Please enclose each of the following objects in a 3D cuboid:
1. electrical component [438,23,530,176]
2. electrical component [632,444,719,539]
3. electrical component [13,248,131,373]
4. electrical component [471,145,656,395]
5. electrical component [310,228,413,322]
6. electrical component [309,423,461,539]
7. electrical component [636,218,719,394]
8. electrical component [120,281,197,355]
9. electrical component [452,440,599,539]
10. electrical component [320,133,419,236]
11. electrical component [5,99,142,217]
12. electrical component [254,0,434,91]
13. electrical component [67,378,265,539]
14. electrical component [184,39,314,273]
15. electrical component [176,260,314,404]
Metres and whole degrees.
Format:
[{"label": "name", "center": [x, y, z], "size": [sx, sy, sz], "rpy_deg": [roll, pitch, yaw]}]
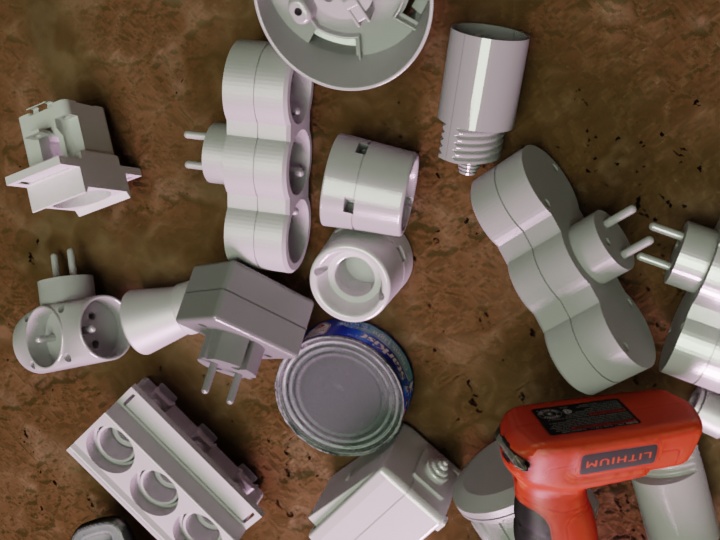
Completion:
[{"label": "electrical component", "center": [0.066, -0.092, 0.597], "size": [0.043, 0.043, 0.081], "rpy_deg": [13, 114, 12]}, {"label": "electrical component", "center": [0.186, 0.126, 0.647], "size": [0.043, 0.043, 0.081], "rpy_deg": [-12, 107, 21]}, {"label": "electrical component", "center": [-0.195, 0.026, 0.720], "size": [0.077, 0.044, 0.079], "rpy_deg": [-13, 83, 39]}, {"label": "electrical component", "center": [0.124, -0.008, 0.587], "size": [0.074, 0.052, 0.138], "rpy_deg": [-33, 79, 32]}, {"label": "electrical component", "center": [0.000, 0.000, 0.652], "size": [0.055, 0.047, 0.055], "rpy_deg": [6, 113, 15]}, {"label": "electrical component", "center": [0.018, 0.146, 0.696], "size": [0.061, 0.061, 0.096], "rpy_deg": [42, 117, -2]}, {"label": "electrical component", "center": [0.191, -0.004, 0.589], "size": [0.074, 0.052, 0.138], "rpy_deg": [20, 116, 9]}, {"label": "electrical component", "center": [-0.117, 0.026, 0.702], "size": [0.065, 0.044, 0.044], "rpy_deg": [-16, 106, 18]}, {"label": "electrical component", "center": [0.102, 0.136, 0.658], "size": [0.080, 0.080, 0.051], "rpy_deg": [-25, 107, 24]}, {"label": "electrical component", "center": [0.006, -0.048, 0.627], "size": [0.047, 0.055, 0.055], "rpy_deg": [12, 114, 8]}, {"label": "electrical component", "center": [-0.179, -0.070, 0.667], "size": [0.042, 0.081, 0.063], "rpy_deg": [-16, 83, 22]}, {"label": "electrical component", "center": [-0.007, -0.154, 0.576], "size": [0.099, 0.064, 0.099], "rpy_deg": [6, 129, 8]}, {"label": "electrical component", "center": [-0.129, 0.137, 0.737], "size": [0.121, 0.063, 0.079], "rpy_deg": [46, 117, -4]}, {"label": "electrical component", "center": [-0.071, -0.068, 0.643], "size": [0.074, 0.052, 0.138], "rpy_deg": [8, 113, 14]}, {"label": "electrical component", "center": [-0.076, 0.043, 0.659], "size": [0.066, 0.076, 0.047], "rpy_deg": [29, 158, -34]}]
